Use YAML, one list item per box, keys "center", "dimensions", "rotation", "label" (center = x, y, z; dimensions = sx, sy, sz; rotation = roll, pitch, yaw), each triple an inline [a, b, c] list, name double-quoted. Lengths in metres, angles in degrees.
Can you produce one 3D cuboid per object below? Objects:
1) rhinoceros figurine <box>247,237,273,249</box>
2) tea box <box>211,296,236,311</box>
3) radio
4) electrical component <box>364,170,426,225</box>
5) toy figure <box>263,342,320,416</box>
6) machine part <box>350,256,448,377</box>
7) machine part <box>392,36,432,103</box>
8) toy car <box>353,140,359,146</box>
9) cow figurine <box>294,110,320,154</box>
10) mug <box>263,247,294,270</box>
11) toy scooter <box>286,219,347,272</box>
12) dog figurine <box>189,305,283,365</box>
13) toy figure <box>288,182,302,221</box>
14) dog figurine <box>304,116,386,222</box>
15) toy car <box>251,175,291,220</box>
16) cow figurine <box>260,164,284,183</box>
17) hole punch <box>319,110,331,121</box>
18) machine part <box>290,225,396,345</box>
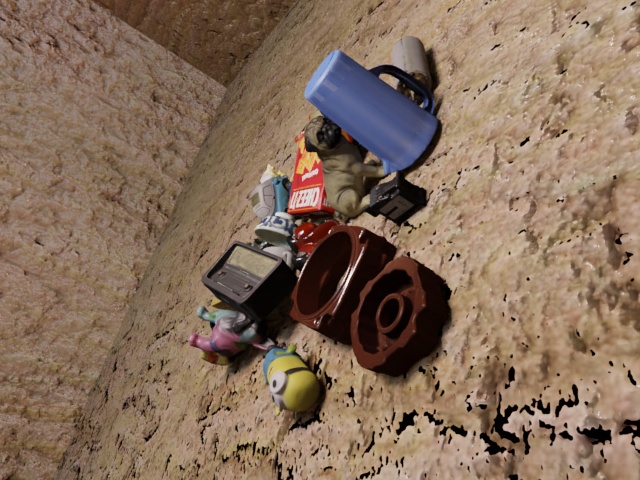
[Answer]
- center: [-0.168, 0.029, 1.418]
  dimensions: [0.190, 0.073, 0.112]
  rotation: [-46, 0, -14]
  label: "rhinoceros figurine"
- center: [-0.194, 0.141, 1.357]
  dimensions: [0.170, 0.098, 0.068]
  rotation: [-24, 43, 52]
  label: "tea box"
- center: [-0.160, 0.086, 1.180]
  dimensions: [0.131, 0.073, 0.230]
  rotation: [-48, 31, -18]
  label: "radio"
- center: [0.126, -0.067, 0.974]
  dimensions: [0.119, 0.074, 0.048]
  rotation: [-35, 34, 38]
  label: "electrical component"
- center: [-0.057, 0.245, 0.981]
  dimensions: [0.089, 0.082, 0.180]
  rotation: [-19, 13, -8]
  label: "toy figure"
- center: [0.116, 0.116, 0.811]
  dimensions: [0.179, 0.056, 0.179]
  rotation: [-45, 28, 33]
  label: "machine part"
- center: [0.199, -0.373, 1.174]
  dimensions: [0.079, 0.079, 0.243]
  rotation: [-43, 29, 35]
  label: "machine part"
- center: [0.030, -0.216, 1.364]
  dimensions: [0.202, 0.053, 0.089]
  rotation: [-45, 43, 30]
  label: "toy car"
- center: [-0.007, -0.290, 1.466]
  dimensions: [0.127, 0.085, 0.195]
  rotation: [-26, 27, 51]
  label: "cow figurine"
- center: [-0.097, 0.077, 1.268]
  dimensions: [0.110, 0.080, 0.107]
  rotation: [-21, 55, 49]
  label: "mug"
- center: [-0.002, -0.004, 1.159]
  dimensions: [0.135, 0.075, 0.184]
  rotation: [-37, 16, 5]
  label: "toy scooter"
- center: [-0.182, 0.224, 1.246]
  dimensions: [0.219, 0.191, 0.108]
  rotation: [-2, 51, 24]
  label: "dog figurine"
- center: [-0.055, -0.103, 1.397]
  dimensions: [0.064, 0.058, 0.154]
  rotation: [98, 176, -46]
  label: "toy figure"
- center: [0.024, -0.146, 1.125]
  dimensions: [0.172, 0.190, 0.121]
  rotation: [-65, 24, -5]
  label: "dog figurine"
- center: [-0.140, -0.105, 1.485]
  dimensions: [0.109, 0.103, 0.161]
  rotation: [-31, 54, 48]
  label: "toy car"
- center: [-0.144, -0.160, 1.632]
  dimensions: [0.098, 0.068, 0.167]
  rotation: [-54, 24, 14]
  label: "cow figurine"
- center: [0.059, -0.277, 1.160]
  dimensions: [0.116, 0.142, 0.092]
  rotation: [17, 94, 58]
  label: "hole punch"
- center: [0.036, 0.075, 0.980]
  dimensions: [0.201, 0.087, 0.202]
  rotation: [-64, 25, -8]
  label: "machine part"
